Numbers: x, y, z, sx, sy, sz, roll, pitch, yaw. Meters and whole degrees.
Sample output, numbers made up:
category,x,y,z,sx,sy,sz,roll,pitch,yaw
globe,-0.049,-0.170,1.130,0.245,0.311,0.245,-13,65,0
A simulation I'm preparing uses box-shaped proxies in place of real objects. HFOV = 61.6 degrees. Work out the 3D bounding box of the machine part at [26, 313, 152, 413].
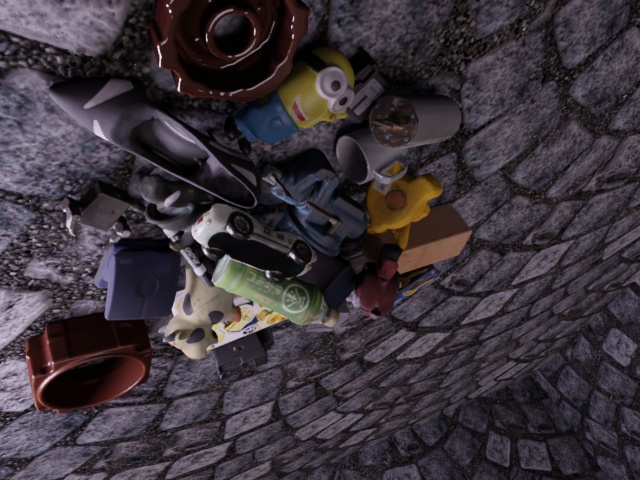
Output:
category,x,y,z,sx,sy,sz,roll,pitch,yaw
machine part,-0.413,0.224,0.971,0.201,0.087,0.201,-9,141,-30

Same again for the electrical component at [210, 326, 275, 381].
category,x,y,z,sx,sy,sz,roll,pitch,yaw
electrical component,-0.166,0.215,1.130,0.134,0.115,0.058,-20,151,-15

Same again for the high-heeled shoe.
category,x,y,z,sx,sy,sz,roll,pitch,yaw
high-heeled shoe,-0.182,-0.104,0.634,0.248,0.145,0.086,6,133,-46

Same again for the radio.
category,x,y,z,sx,sy,sz,roll,pitch,yaw
radio,0.005,0.092,1.058,0.131,0.073,0.229,-50,166,-3

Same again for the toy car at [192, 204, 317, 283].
category,x,y,z,sx,sy,sz,roll,pitch,yaw
toy car,-0.092,0.009,0.792,0.201,0.056,0.073,25,131,-38

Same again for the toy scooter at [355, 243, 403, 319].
category,x,y,z,sx,sy,sz,roll,pitch,yaw
toy scooter,0.106,0.095,1.009,0.075,0.135,0.183,15,156,-2

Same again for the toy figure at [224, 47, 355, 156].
category,x,y,z,sx,sy,sz,roll,pitch,yaw
toy figure,-0.040,-0.184,0.700,0.180,0.089,0.082,-26,164,10

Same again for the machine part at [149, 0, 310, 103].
category,x,y,z,sx,sy,sz,roll,pitch,yaw
machine part,-0.101,-0.237,0.597,0.179,0.056,0.179,-20,146,-14

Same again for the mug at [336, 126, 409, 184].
category,x,y,z,sx,sy,sz,roll,pitch,yaw
mug,0.098,-0.140,0.857,0.107,0.110,0.080,-30,145,-26

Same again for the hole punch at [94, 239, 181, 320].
category,x,y,z,sx,sy,sz,roll,pitch,yaw
hole punch,-0.283,0.062,0.847,0.142,0.092,0.115,4,132,-37

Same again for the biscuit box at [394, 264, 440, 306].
category,x,y,z,sx,sy,sz,roll,pitch,yaw
biscuit box,0.192,0.113,1.326,0.203,0.063,0.059,-35,147,8

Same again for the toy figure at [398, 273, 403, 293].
category,x,y,z,sx,sy,sz,roll,pitch,yaw
toy figure,0.159,0.082,1.235,0.064,0.058,0.154,-24,133,-32

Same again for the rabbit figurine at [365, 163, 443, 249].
category,x,y,z,sx,sy,sz,roll,pitch,yaw
rabbit figurine,0.156,-0.066,0.980,0.173,0.122,0.162,-23,134,-66

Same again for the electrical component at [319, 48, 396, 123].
category,x,y,z,sx,sy,sz,roll,pitch,yaw
electrical component,0.040,-0.205,0.765,0.119,0.048,0.074,-39,147,13

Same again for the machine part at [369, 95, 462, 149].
category,x,y,z,sx,sy,sz,roll,pitch,yaw
machine part,0.147,-0.181,0.811,0.243,0.079,0.079,-21,153,-51

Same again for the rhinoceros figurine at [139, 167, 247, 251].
category,x,y,z,sx,sy,sz,roll,pitch,yaw
rhinoceros figurine,-0.185,-0.042,0.789,0.112,0.073,0.190,-40,147,19

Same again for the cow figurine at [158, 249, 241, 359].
category,x,y,z,sx,sy,sz,roll,pitch,yaw
cow figurine,-0.202,0.109,0.916,0.127,0.086,0.194,4,98,-25

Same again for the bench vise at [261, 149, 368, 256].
category,x,y,z,sx,sy,sz,roll,pitch,yaw
bench vise,-0.041,-0.024,0.893,0.240,0.129,0.223,-47,142,19

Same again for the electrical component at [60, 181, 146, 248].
category,x,y,z,sx,sy,sz,roll,pitch,yaw
electrical component,-0.298,-0.034,0.735,0.078,0.045,0.102,-36,148,12
